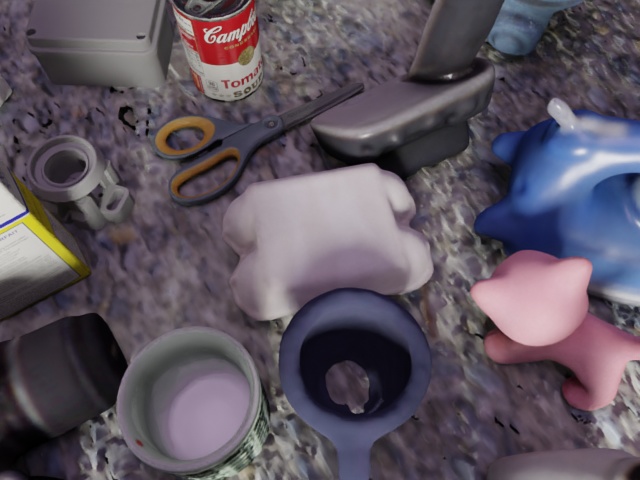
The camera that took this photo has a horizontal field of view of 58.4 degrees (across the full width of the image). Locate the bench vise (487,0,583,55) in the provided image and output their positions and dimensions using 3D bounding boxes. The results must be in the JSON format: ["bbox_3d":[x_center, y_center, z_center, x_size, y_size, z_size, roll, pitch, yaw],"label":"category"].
[{"bbox_3d":[0.211,-0.303,0.497,0.121,0.220,0.207,9,65,4],"label":"bench vise"}]

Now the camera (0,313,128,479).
[{"bbox_3d":[-0.191,0.112,0.358,0.137,0.101,0.143,-25,68,-12],"label":"camera"}]

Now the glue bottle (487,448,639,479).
[{"bbox_3d":[0.150,0.135,0.314,0.078,0.173,0.037,4,65,1],"label":"glue bottle"}]

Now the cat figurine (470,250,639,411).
[{"bbox_3d":[0.162,0.052,0.384,0.127,0.118,0.067,26,67,11],"label":"cat figurine"}]

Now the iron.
[{"bbox_3d":[0.254,-0.027,0.411,0.258,0.141,0.119,16,65,6],"label":"iron"}]

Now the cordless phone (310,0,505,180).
[{"bbox_3d":[0.069,-0.132,0.432,0.148,0.185,0.094,-30,69,-14],"label":"cordless phone"}]

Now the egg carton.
[{"bbox_3d":[0.004,0.002,0.432,0.150,0.069,0.107,-11,65,-6],"label":"egg carton"}]

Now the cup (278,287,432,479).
[{"bbox_3d":[0.020,0.101,0.371,0.091,0.095,0.118,1,65,-1],"label":"cup"}]
